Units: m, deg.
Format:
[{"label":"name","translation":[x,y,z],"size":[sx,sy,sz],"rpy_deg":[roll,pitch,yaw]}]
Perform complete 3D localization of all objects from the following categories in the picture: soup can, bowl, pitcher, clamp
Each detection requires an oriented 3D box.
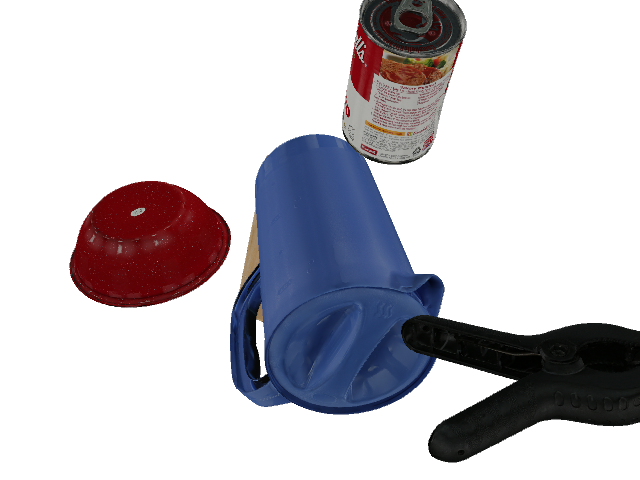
[{"label":"soup can","translation":[0.053,-0.108,0.703],"size":[0.068,0.068,0.102],"rpy_deg":[0,-38,-7]},{"label":"bowl","translation":[-0.171,-0.009,1.034],"size":[0.162,0.055,0.162],"rpy_deg":[-6,40,5]},{"label":"pitcher","translation":[0.000,0.022,0.892],"size":[0.149,0.145,0.243],"rpy_deg":[1,36,-11]},{"label":"clamp","translation":[0.131,0.084,0.612],"size":[0.171,0.039,0.120],"rpy_deg":[-1,36,6]}]

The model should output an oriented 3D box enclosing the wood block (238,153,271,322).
[{"label":"wood block","translation":[-0.031,-0.004,1.320],"size":[0.090,0.206,0.090],"rpy_deg":[19,22,16]}]
